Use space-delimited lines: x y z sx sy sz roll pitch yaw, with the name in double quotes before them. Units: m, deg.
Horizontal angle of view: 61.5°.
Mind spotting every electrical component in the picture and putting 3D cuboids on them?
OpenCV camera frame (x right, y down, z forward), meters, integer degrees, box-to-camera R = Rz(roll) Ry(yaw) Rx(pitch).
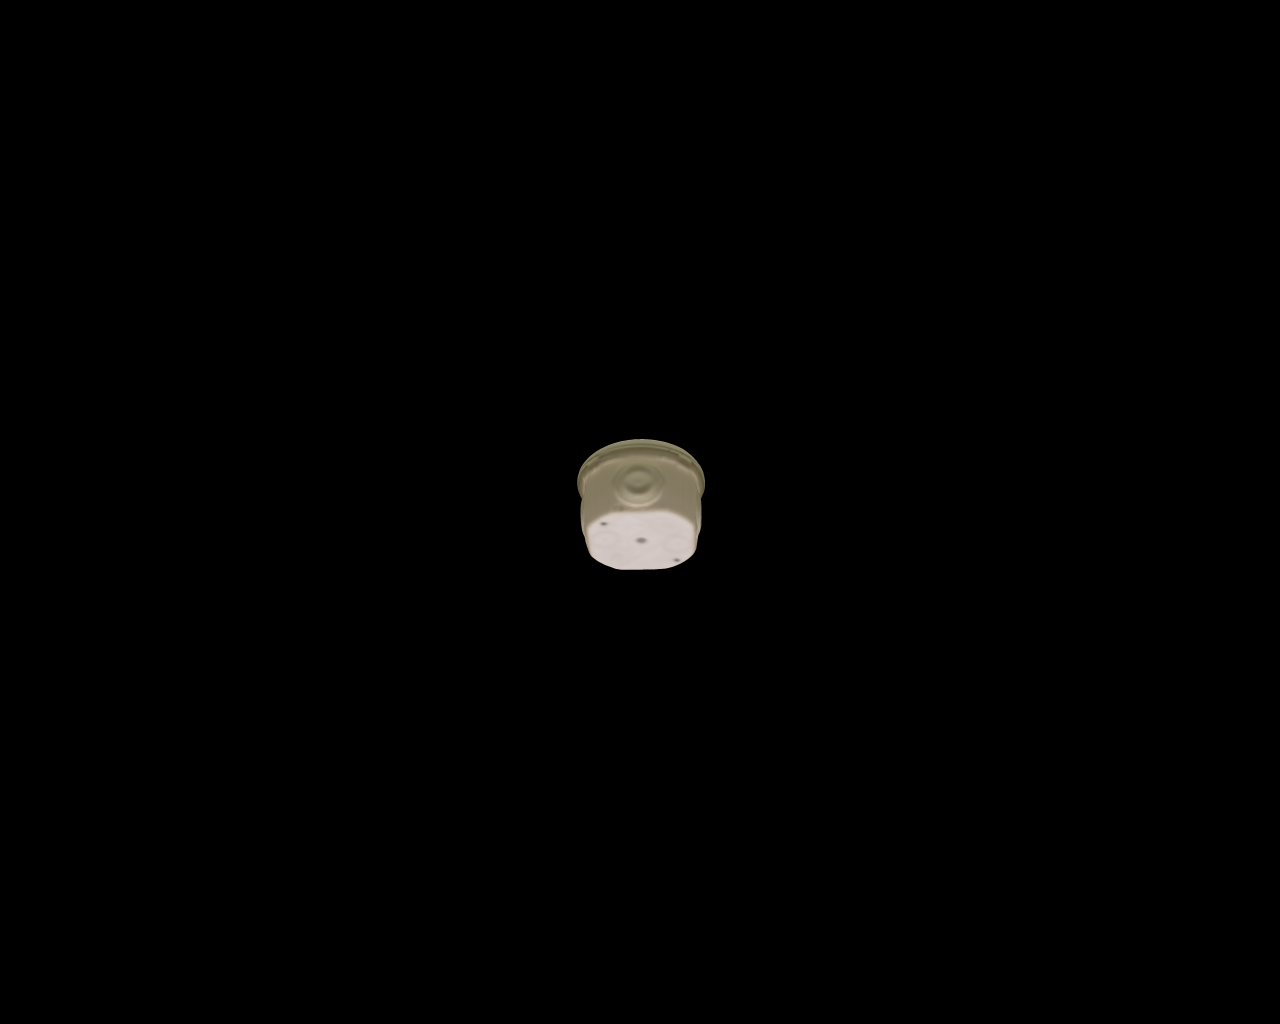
"electrical component" 0.001 -0.003 0.650 0.080 0.051 0.080 0 -35 0
